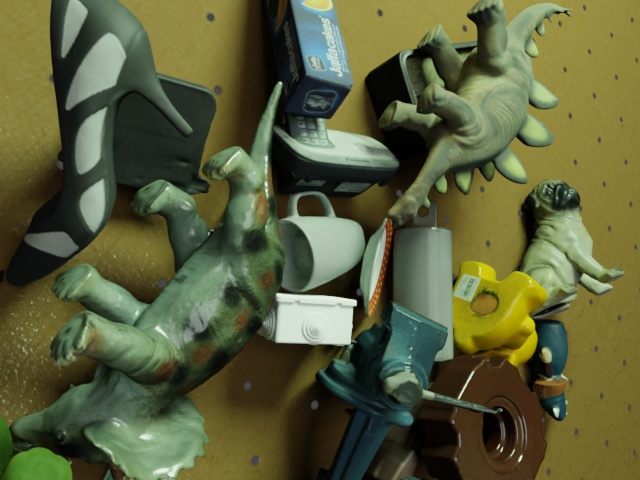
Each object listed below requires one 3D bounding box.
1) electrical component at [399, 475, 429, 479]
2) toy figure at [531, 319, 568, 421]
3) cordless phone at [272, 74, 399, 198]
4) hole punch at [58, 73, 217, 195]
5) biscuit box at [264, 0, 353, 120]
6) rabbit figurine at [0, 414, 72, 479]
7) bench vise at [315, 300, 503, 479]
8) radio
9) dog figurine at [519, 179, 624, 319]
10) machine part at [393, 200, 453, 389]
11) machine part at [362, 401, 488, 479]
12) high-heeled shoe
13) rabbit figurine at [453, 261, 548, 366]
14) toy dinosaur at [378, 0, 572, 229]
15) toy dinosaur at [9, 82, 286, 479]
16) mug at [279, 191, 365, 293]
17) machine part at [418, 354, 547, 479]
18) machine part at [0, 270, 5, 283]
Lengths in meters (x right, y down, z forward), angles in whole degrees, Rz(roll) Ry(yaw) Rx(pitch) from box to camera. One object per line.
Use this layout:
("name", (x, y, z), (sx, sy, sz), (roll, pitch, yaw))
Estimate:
("electrical component", (0.102, 0.324, 0.568), (0.115, 0.058, 0.134), (-27, 101, -32))
("toy figure", (0.359, 0.202, 0.837), (0.064, 0.058, 0.154), (-3, 93, -25))
("cordless phone", (0.008, -0.148, 0.639), (0.146, 0.089, 0.184), (-1, 75, -31))
("hole punch", (-0.173, -0.113, 0.526), (0.142, 0.092, 0.115), (9, 112, -33))
("biscuit box", (-0.017, -0.231, 0.593), (0.059, 0.063, 0.203), (3, 61, -28))
("rabbit figurine", (-0.255, 0.196, 0.402), (0.121, 0.170, 0.158), (-8, 116, -30))
("bench vise", (0.052, 0.186, 0.573), (0.129, 0.224, 0.240), (26, 88, -14))
("radio", (0.185, -0.198, 0.751), (0.229, 0.073, 0.131), (-19, 95, -31))
("dog figurine", (0.347, 0.012, 0.840), (0.172, 0.121, 0.191), (-20, 64, -5))
("machine part", (0.132, 0.069, 0.695), (0.079, 0.079, 0.243), (3, 86, -32))
("machine part", (0.149, 0.310, 0.681), (0.201, 0.087, 0.201), (-43, 106, -28))
("high-heeled shoe", (-0.220, -0.075, 0.437), (0.249, 0.086, 0.145), (-41, 112, 8))
("rabbit figurine", (0.256, 0.132, 0.749), (0.173, 0.122, 0.162), (38, 66, -44))
("toy dinosaur", (0.211, -0.188, 0.670), (0.198, 0.105, 0.471), (45, 67, -28))
("toy dinosaur", (-0.107, 0.051, 0.494), (0.405, 0.131, 0.192), (-49, 131, -19))
("mug", (-0.001, -0.002, 0.622), (0.107, 0.081, 0.109), (-10, 88, -45))
("machine part", (0.196, 0.224, 0.631), (0.179, 0.056, 0.179), (10, 72, -33))
("machine part", (-0.332, 0.008, 0.436), (0.138, 0.039, 0.084), (39, 59, -21))
